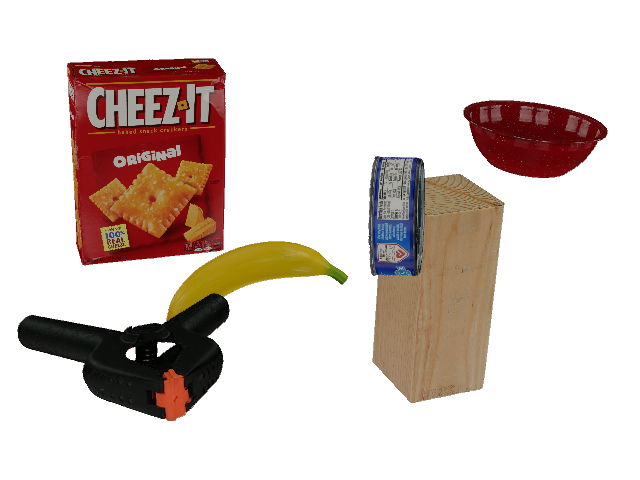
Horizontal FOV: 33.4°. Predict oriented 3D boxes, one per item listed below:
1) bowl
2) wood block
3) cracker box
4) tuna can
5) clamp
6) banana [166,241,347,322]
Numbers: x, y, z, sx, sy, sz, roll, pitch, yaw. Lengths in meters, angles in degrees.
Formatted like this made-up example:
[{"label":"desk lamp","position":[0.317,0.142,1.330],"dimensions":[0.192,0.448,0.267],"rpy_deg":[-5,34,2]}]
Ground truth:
[{"label":"bowl","position":[0.238,-0.112,1.209],"dimensions":[0.162,0.055,0.162],"rpy_deg":[5,23,-2]},{"label":"wood block","position":[0.116,0.048,1.080],"dimensions":[0.090,0.206,0.091],"rpy_deg":[-8,26,-22]},{"label":"cracker box","position":[-0.189,-0.086,1.174],"dimensions":[0.164,0.214,0.072],"rpy_deg":[-5,26,-18]},{"label":"tuna can","position":[0.055,-0.017,0.758],"dimensions":[0.034,0.086,0.086],"rpy_deg":[2,0,9]},{"label":"clamp","position":[-0.116,0.077,0.763],"dimensions":[0.164,0.036,0.210],"rpy_deg":[-9,14,-25]},{"label":"banana","position":[-0.076,0.040,1.043],"dimensions":[0.198,0.069,0.037],"rpy_deg":[-15,21,20]}]
